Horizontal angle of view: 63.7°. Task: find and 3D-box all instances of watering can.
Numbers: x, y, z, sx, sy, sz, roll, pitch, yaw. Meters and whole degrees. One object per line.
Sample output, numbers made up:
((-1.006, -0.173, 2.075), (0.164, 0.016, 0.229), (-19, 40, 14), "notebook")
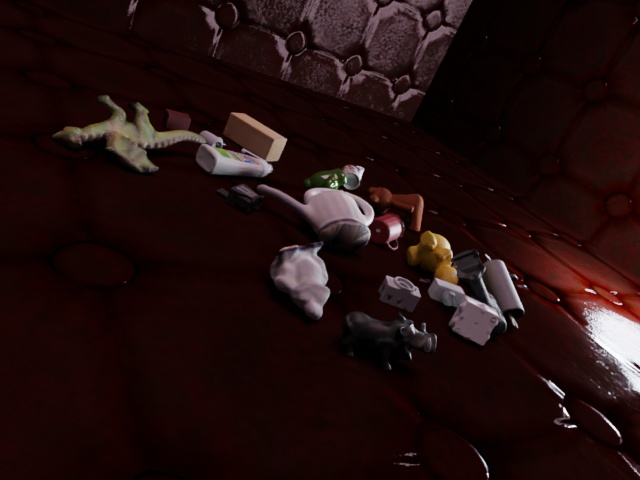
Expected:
((0.004, -0.072, 1.435), (0.347, 0.102, 0.229), (3, 39, -24), "watering can")

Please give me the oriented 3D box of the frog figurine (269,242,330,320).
((-0.035, 0.095, 1.096), (0.137, 0.121, 0.161), (6, 64, -57), "frog figurine")

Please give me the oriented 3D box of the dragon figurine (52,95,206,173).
((-0.492, -0.258, 1.394), (0.409, 0.120, 0.248), (9, 45, -30), "dragon figurine")
